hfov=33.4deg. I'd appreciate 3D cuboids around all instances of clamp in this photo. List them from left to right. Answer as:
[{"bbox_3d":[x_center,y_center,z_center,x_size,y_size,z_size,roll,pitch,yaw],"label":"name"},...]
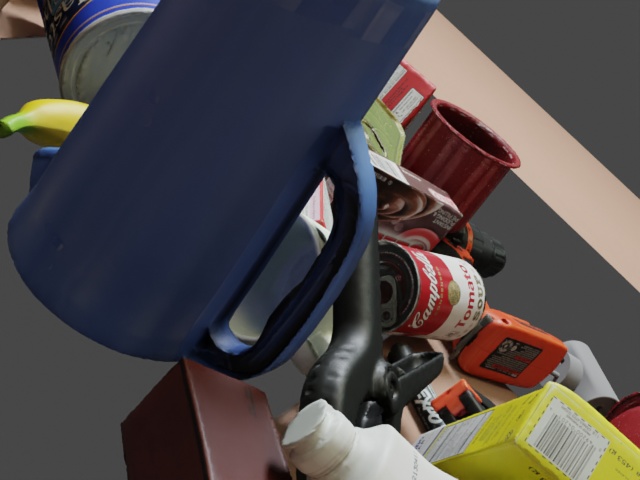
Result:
[{"bbox_3d":[0.029,0.088,0.606,0.210,0.036,0.164,-76,148,-40],"label":"clamp"},{"bbox_3d":[0.137,0.161,0.683,0.171,0.039,0.120,43,6,-24],"label":"clamp"}]

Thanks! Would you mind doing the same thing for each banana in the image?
[{"bbox_3d":[-0.116,-0.040,0.683,0.197,0.037,0.069,29,42,-27],"label":"banana"}]

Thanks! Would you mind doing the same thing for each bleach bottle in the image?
[{"bbox_3d":[0.076,0.166,0.506,0.250,0.068,0.102,47,20,-14],"label":"bleach bottle"}]

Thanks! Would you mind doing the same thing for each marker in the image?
[{"bbox_3d":[0.075,0.116,0.728,0.020,0.020,0.121,24,27,-40],"label":"marker"}]

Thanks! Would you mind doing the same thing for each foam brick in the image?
[{"bbox_3d":[-0.051,0.104,0.484,0.052,0.051,0.078,29,25,-34],"label":"foam brick"}]

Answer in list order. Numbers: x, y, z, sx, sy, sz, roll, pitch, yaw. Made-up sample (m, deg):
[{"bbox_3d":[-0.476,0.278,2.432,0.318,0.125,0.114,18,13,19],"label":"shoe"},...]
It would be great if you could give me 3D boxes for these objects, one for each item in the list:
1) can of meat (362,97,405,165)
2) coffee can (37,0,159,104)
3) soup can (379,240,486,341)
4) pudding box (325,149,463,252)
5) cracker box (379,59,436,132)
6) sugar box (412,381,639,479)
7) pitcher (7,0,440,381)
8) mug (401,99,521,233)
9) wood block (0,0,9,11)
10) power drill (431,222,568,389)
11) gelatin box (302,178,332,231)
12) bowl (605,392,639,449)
[{"bbox_3d":[0.019,-0.070,0.891,0.057,0.084,0.102,46,25,-15],"label":"can of meat"},{"bbox_3d":[-0.141,-0.148,0.753,0.102,0.103,0.140,25,26,-38],"label":"coffee can"},{"bbox_3d":[0.072,0.040,0.804,0.102,0.069,0.068,12,35,-52],"label":"soup can"},{"bbox_3d":[0.042,-0.016,0.835,0.113,0.090,0.039,26,24,-34],"label":"pudding box"},{"bbox_3d":[-0.002,-0.171,1.014,0.213,0.072,0.164,41,-7,1],"label":"cracker box"},{"bbox_3d":[0.107,0.134,0.565,0.093,0.176,0.048,41,63,1],"label":"sugar box"},{"bbox_3d":[-0.041,-0.055,0.543,0.149,0.243,0.145,26,28,-23],"label":"pitcher"},{"bbox_3d":[0.118,-0.060,0.921,0.117,0.082,0.093,7,36,-50],"label":"mug"},{"bbox_3d":[-0.237,-0.179,0.662,0.090,0.091,0.206,35,21,-17],"label":"wood block"},{"bbox_3d":[0.134,0.043,0.931,0.184,0.057,0.188,17,28,-40],"label":"power drill"},{"bbox_3d":[-0.005,0.001,0.751,0.089,0.030,0.073,-92,171,-62],"label":"gelatin box"},{"bbox_3d":[0.187,0.167,0.585,0.055,0.162,0.162,-14,51,-25],"label":"bowl"}]
